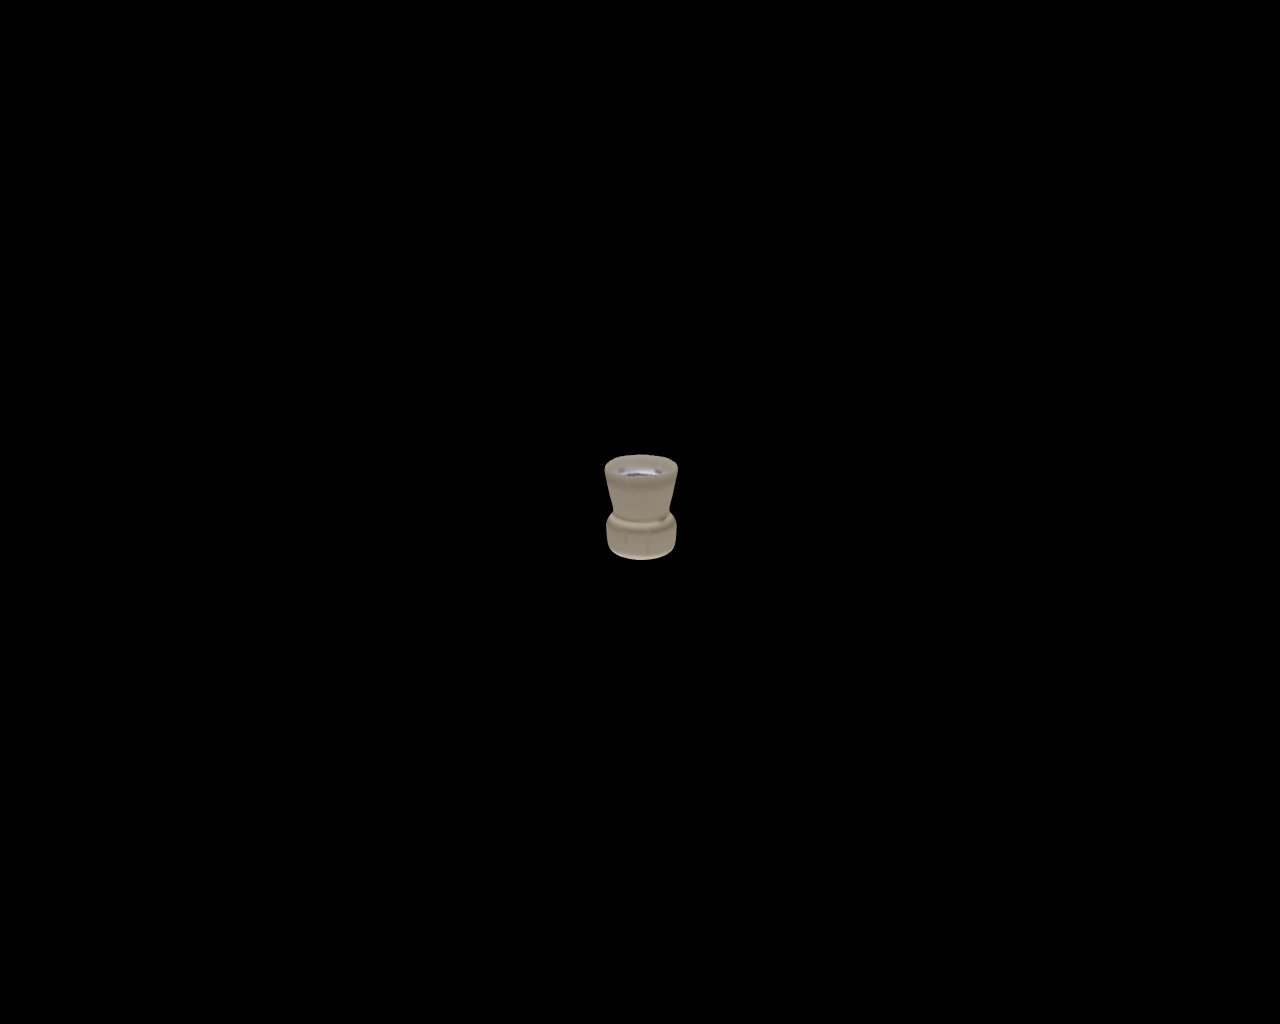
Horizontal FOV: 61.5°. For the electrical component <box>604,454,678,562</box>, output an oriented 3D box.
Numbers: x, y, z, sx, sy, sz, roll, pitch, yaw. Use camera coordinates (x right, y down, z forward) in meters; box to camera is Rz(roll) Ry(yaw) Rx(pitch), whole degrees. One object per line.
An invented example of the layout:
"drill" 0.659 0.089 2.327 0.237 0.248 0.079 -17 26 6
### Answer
"electrical component" 0.001 -0.003 0.650 0.045 0.055 0.045 0 20 0
